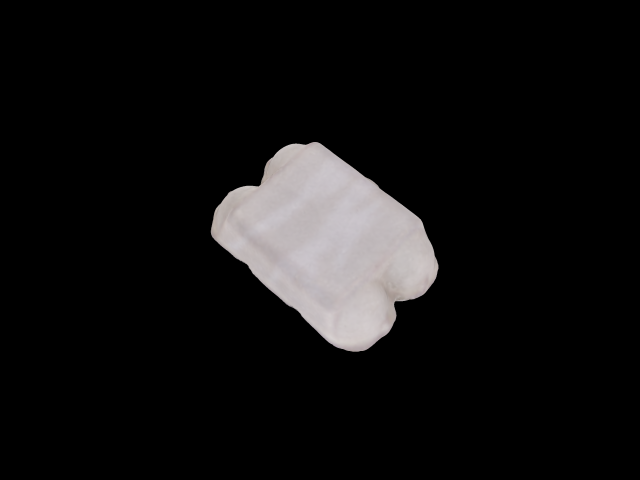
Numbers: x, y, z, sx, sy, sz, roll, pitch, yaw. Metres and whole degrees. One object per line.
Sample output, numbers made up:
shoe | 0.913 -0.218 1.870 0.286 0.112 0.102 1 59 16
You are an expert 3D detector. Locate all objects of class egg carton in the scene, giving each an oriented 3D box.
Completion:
egg carton | 0.004 0.001 0.400 0.150 0.069 0.107 39 69 18
